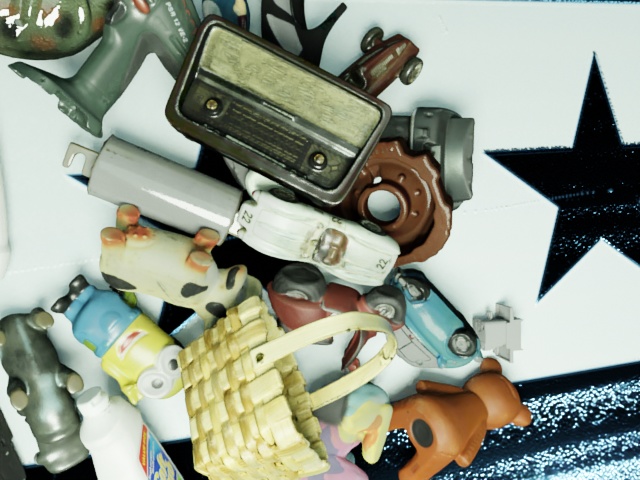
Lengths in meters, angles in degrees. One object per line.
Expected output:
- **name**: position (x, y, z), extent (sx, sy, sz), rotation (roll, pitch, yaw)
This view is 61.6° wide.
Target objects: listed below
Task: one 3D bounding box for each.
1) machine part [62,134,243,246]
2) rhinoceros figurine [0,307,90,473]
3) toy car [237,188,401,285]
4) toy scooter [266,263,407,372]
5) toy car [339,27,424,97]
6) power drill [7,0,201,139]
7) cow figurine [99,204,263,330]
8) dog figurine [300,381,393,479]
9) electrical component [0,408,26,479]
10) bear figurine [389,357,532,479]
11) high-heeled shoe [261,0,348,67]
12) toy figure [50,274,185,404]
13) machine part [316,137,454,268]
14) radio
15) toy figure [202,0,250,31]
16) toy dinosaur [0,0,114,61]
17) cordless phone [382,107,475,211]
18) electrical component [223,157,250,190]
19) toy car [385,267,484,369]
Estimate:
- **machine part**: position (-0.185, -0.059, 0.653), extent (0.243, 0.079, 0.079), rotation (23, 87, -13)
- **rhinoceros figurine**: position (-0.322, 0.171, 0.615), extent (0.073, 0.112, 0.190), rotation (-22, 84, -40)
- **toy car**: position (-0.001, -0.002, 0.650), extent (0.202, 0.056, 0.073), rotation (19, 116, -14)
- **toy scooter**: position (0.015, 0.109, 0.705), extent (0.184, 0.075, 0.135), rotation (12, 118, 6)
- **toy car**: position (0.048, -0.202, 0.703), extent (0.202, 0.053, 0.089), rotation (-43, 71, -7)
- **power drill**: position (-0.228, -0.229, 0.575), extent (0.207, 0.086, 0.231), rotation (-57, 146, -15)
- **cow figurine**: position (-0.163, 0.047, 0.641), extent (0.195, 0.085, 0.127), rotation (18, 129, -12)
- **dog figurine**: position (-0.036, 0.248, 0.691), extent (0.219, 0.108, 0.191), rotation (19, 89, -12)
- **electrical component**: position (-0.389, 0.241, 0.596), extent (0.058, 0.115, 0.134), rotation (-22, 100, -14)
- **bear figurine**: position (0.191, 0.246, 0.757), extent (0.196, 0.132, 0.120), rotation (-7, 57, -42)
- **high-heeled shoe**: position (-0.075, -0.315, 0.686), extent (0.145, 0.086, 0.249), rotation (-41, 86, 18)
- **toy figure**: position (-0.230, 0.117, 0.649), extent (0.180, 0.089, 0.082), rotation (40, 98, -4)
- **machine part**: position (0.083, -0.046, 0.692), extent (0.180, 0.056, 0.179), rotation (6, 112, 15)
- **radio**: position (-0.049, -0.137, 0.607), extent (0.230, 0.073, 0.131), rotation (27, 90, 0)
- **toy figure**: position (-0.109, -0.247, 0.670), extent (0.058, 0.064, 0.154), rotation (-14, 95, -10)
- **toy dinosaur**: position (-0.339, -0.265, 0.590), extent (0.405, 0.131, 0.192), rotation (5, 105, -20)
- **cordless phone**: position (0.112, -0.109, 0.735), extent (0.184, 0.089, 0.146), rotation (1, 94, -3)
- **electrical component**: position (-0.078, -0.095, 0.693), extent (0.075, 0.048, 0.119), rotation (-30, 98, -10)
- **toy car**: position (0.139, 0.119, 0.732), extent (0.161, 0.109, 0.103), rotation (45, 100, -4)
